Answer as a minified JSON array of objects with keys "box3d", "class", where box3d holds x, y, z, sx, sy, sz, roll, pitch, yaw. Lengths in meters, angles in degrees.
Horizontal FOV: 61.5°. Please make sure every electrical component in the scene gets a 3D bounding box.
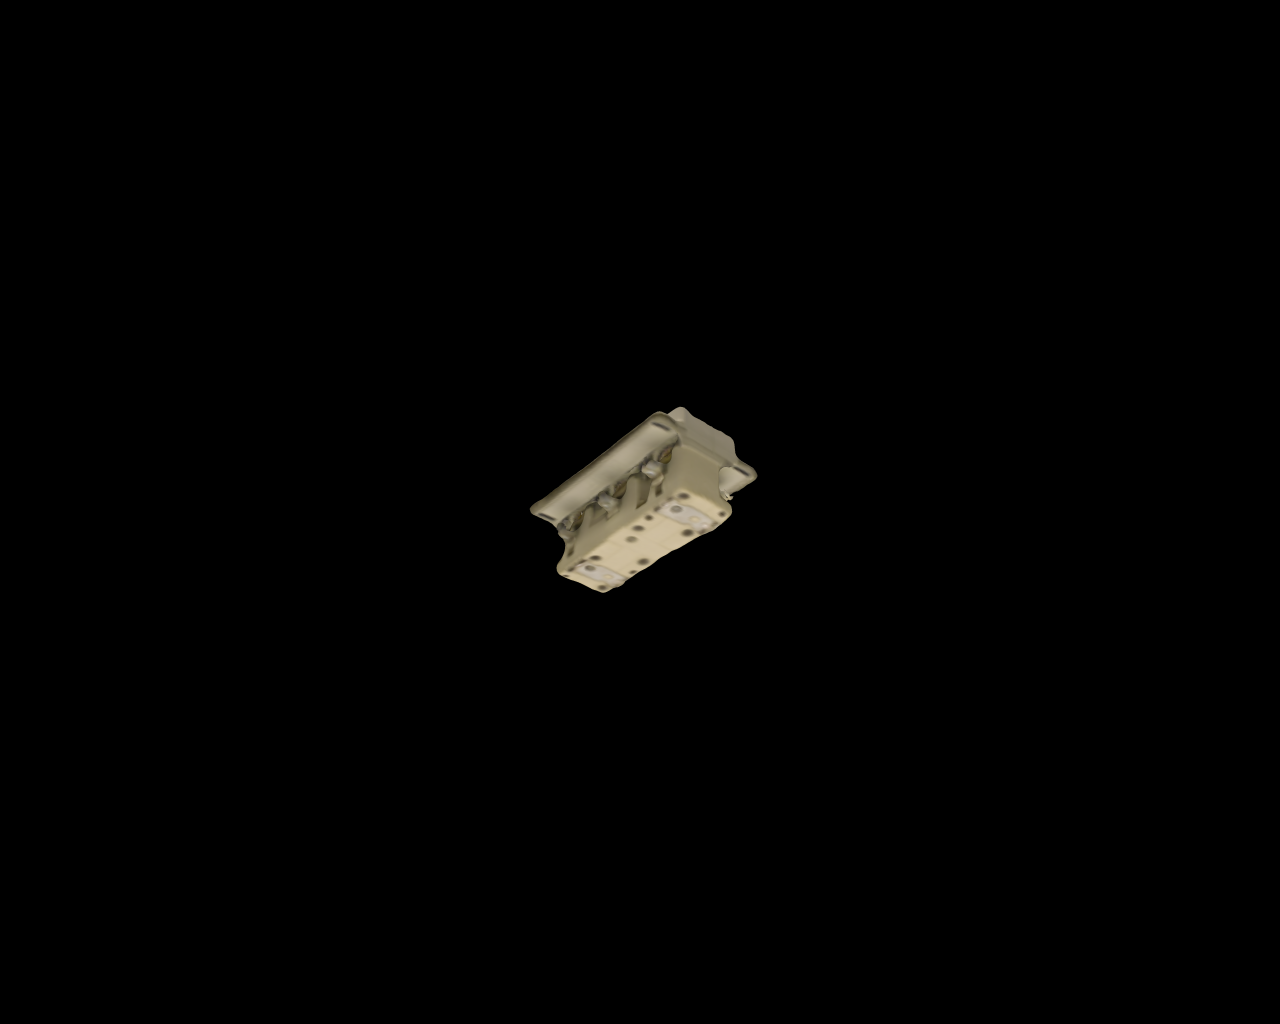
[{"box3d":[0.001,-0.003,0.650,0.078,0.063,0.121,27,-44,-33],"class":"electrical component"}]
